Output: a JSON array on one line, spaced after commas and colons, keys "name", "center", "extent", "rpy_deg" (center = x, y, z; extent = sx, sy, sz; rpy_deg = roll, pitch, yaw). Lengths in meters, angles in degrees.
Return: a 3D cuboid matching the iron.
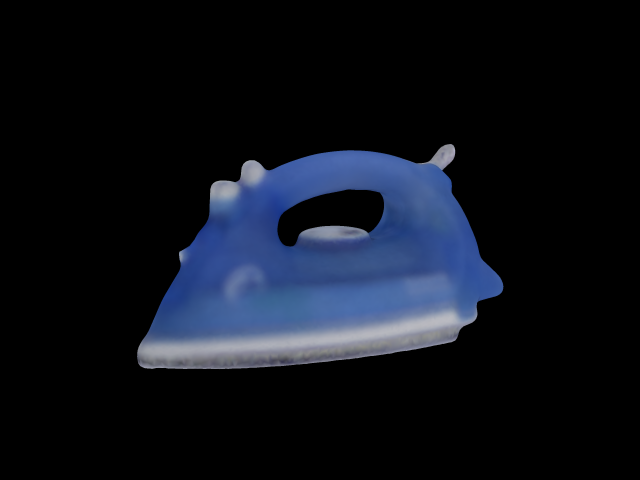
[{"name": "iron", "center": [0.004, 0.001, 0.400], "extent": [0.259, 0.141, 0.118], "rpy_deg": [-4, 7, -29]}]
